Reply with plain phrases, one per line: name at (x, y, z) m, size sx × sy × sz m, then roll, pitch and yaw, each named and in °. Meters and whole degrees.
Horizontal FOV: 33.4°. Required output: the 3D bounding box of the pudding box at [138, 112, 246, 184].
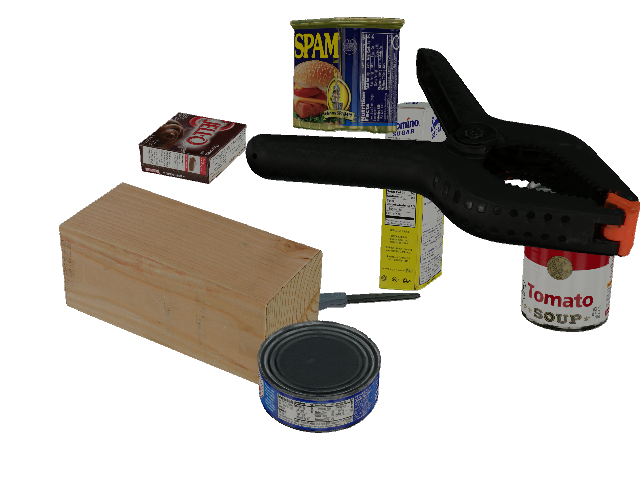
pudding box at (-0.148, -0.110, 1.251) m, size 0.090 × 0.039 × 0.113 m, roll 11°, pitch 31°, yaw 15°

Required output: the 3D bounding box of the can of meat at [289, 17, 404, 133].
can of meat at (0.018, -0.126, 0.817) m, size 0.057 × 0.084 × 0.102 m, roll -4°, pitch 11°, yaw -30°

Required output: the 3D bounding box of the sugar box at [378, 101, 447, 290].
sugar box at (0.091, -0.045, 1.039) m, size 0.048 × 0.176 × 0.093 m, roll 3°, pitch 10°, yaw 21°

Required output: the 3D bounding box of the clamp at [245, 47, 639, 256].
clamp at (0.073, -0.042, 0.588) m, size 0.164 × 0.036 × 0.210 m, roll -28°, pitch 44°, yaw -30°

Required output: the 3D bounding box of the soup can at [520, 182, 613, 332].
soup can at (0.186, 0.009, 0.801) m, size 0.068 × 0.102 × 0.068 m, roll -1°, pitch 21°, yaw 0°

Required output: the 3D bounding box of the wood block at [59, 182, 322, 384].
wood block at (-0.111, 0.034, 0.910) m, size 0.206 × 0.090 × 0.090 m, roll 19°, pitch 36°, yaw 23°

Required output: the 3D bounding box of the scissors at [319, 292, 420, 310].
scissors at (0.011, 0.074, 1.186) m, size 0.202 × 0.016 × 0.096 m, roll 3°, pitch 22°, yaw 3°

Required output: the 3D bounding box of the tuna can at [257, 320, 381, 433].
tuna can at (-0.001, 0.094, 0.744) m, size 0.086 × 0.034 × 0.086 m, roll 0°, pitch 32°, yaw 0°
